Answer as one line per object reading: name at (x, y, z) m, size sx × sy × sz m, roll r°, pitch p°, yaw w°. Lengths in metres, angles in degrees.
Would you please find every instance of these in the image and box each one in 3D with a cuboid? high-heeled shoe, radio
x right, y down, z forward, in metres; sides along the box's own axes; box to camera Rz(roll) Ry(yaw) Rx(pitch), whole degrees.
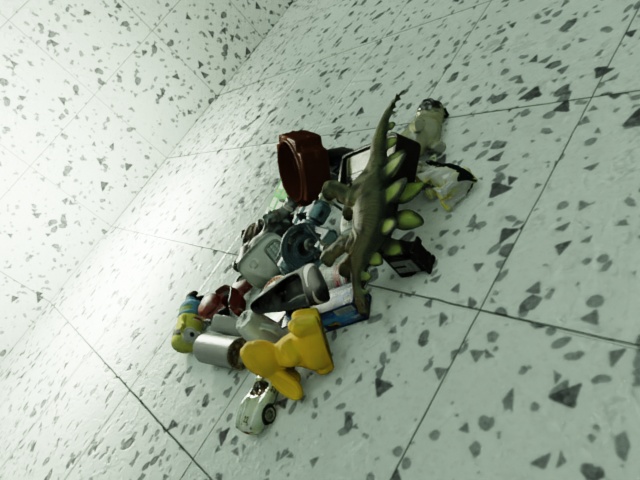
high-heeled shoe at (-0.068, 0.113, 1.104) m, size 0.145 × 0.086 × 0.249 m, roll -22°, pitch -2°, yaw -13°
radio at (0.127, -0.150, 1.236) m, size 0.230 × 0.073 × 0.131 m, roll -11°, pitch 65°, yaw 61°

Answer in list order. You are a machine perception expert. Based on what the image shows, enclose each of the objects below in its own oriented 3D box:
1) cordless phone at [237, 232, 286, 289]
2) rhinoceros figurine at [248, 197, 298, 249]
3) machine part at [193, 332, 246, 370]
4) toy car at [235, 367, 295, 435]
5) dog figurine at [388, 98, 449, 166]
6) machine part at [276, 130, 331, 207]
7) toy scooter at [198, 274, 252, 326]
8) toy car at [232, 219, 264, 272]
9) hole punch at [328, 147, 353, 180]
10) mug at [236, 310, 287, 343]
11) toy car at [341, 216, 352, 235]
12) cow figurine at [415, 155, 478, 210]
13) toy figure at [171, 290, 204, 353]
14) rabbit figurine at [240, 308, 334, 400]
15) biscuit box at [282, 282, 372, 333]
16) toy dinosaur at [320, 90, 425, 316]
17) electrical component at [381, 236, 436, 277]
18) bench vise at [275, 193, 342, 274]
cordless phone at (-0.116, 0.083, 1.383) m, size 0.146 × 0.088 × 0.184 m, roll -44°, pitch 48°, yaw 3°
rhinoceros figurine at (-0.121, -0.033, 1.481) m, size 0.190 × 0.112 × 0.073 m, roll -51°, pitch 26°, yaw 11°
machine part at (-0.235, 0.267, 1.299) m, size 0.243 × 0.079 × 0.079 m, roll -5°, pitch 49°, yaw 50°
toy car at (-0.112, 0.304, 1.117) m, size 0.074 × 0.056 × 0.202 m, roll -14°, pitch 43°, yaw 44°
dog figurine at (0.236, -0.258, 1.334) m, size 0.172 × 0.121 × 0.191 m, roll -25°, pitch 22°, yaw 28°
machine part at (-0.049, -0.196, 1.490) m, size 0.087 × 0.200 × 0.202 m, roll -16°, pitch 23°, yaw -21°
toy scooter at (-0.250, 0.175, 1.436) m, size 0.184 × 0.075 × 0.135 m, roll -36°, pitch 32°, yaw 10°
toy car at (-0.212, 0.011, 1.608) m, size 0.089 × 0.053 × 0.202 m, roll -32°, pitch 34°, yaw 30°
hole punch at (0.046, -0.212, 1.529) m, size 0.116 × 0.092 × 0.142 m, roll -18°, pitch 19°, yaw -18°
mug at (-0.130, 0.206, 1.208) m, size 0.110 × 0.107 × 0.081 m, roll -4°, pitch 52°, yaw 53°
toy car at (0.092, -0.024, 1.210) m, size 0.109 × 0.102 × 0.162 m, roll -21°, pitch 37°, yaw 39°
cow figurine at (0.263, -0.138, 1.162) m, size 0.098 × 0.068 × 0.167 m, roll -38°, pitch 33°, yaw 3°
toy figure at (-0.364, 0.232, 1.505) m, size 0.089 × 0.082 × 0.180 m, roll -49°, pitch 31°, yaw 37°
rabbit figurine at (-0.067, 0.224, 1.058) m, size 0.173 × 0.162 × 0.122 m, roll -14°, pitch 14°, yaw -3°
biscuit box at (0.013, 0.152, 1.138) m, size 0.203 × 0.059 × 0.063 m, roll -24°, pitch 36°, yaw 33°
toy dinosaur at (0.108, -0.082, 1.074) m, size 0.199 × 0.105 × 0.471 m, roll -12°, pitch 66°, yaw 37°
electrical component at (0.162, 0.035, 1.075) m, size 0.119 × 0.074 × 0.048 m, roll -9°, pitch 46°, yaw 42°
bench vise at (-0.011, -0.010, 1.257) m, size 0.223 × 0.128 × 0.241 m, roll -49°, pitch 17°, yaw -9°
